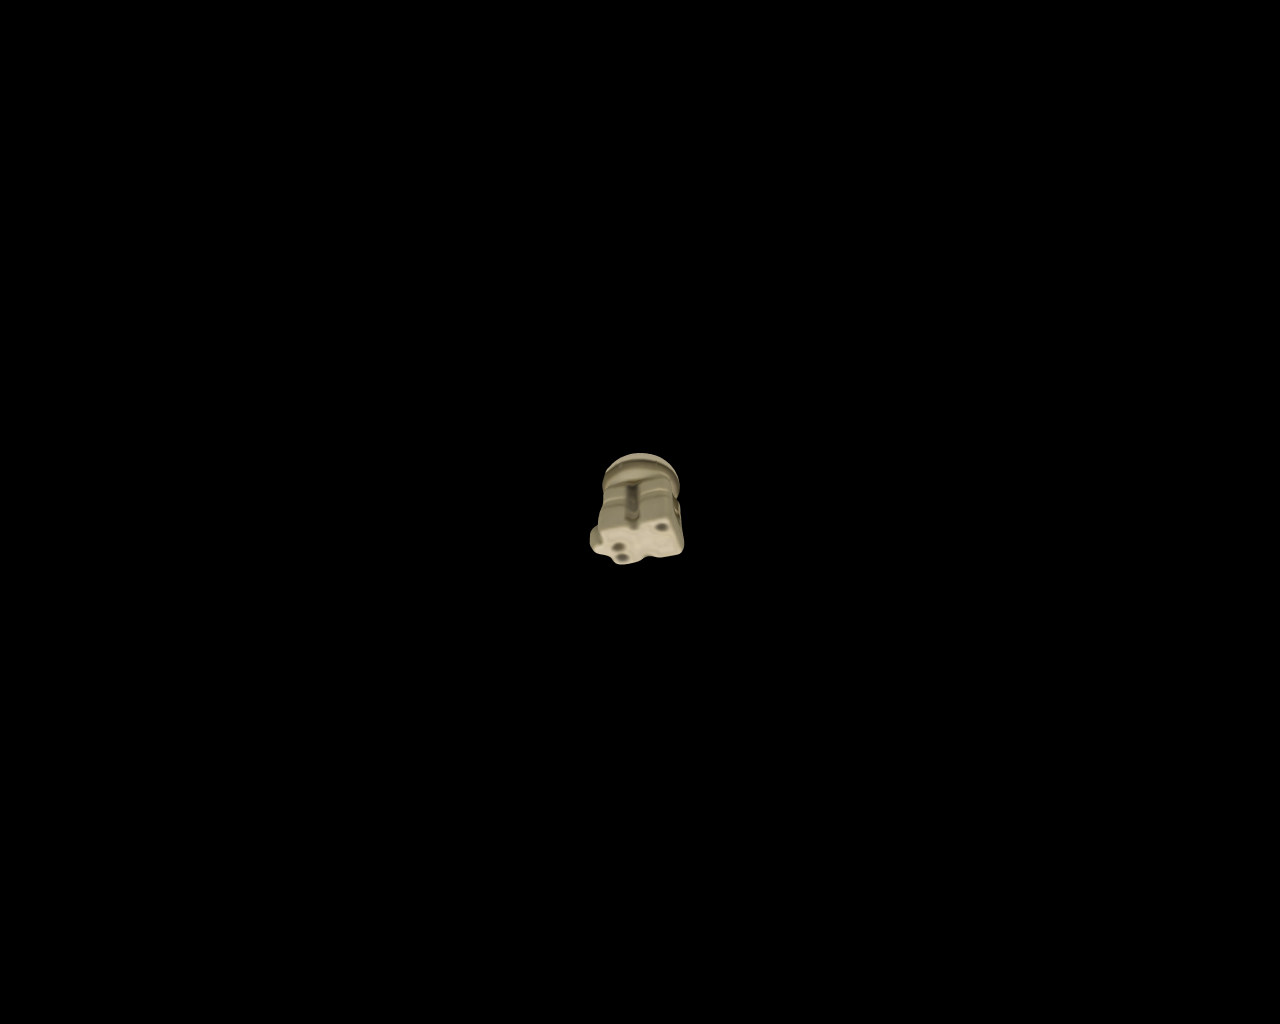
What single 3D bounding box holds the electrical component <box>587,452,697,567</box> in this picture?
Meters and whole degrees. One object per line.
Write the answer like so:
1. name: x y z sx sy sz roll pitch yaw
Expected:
1. electrical component: 0.001 -0.003 0.650 0.066 0.055 0.048 -10 -43 11
